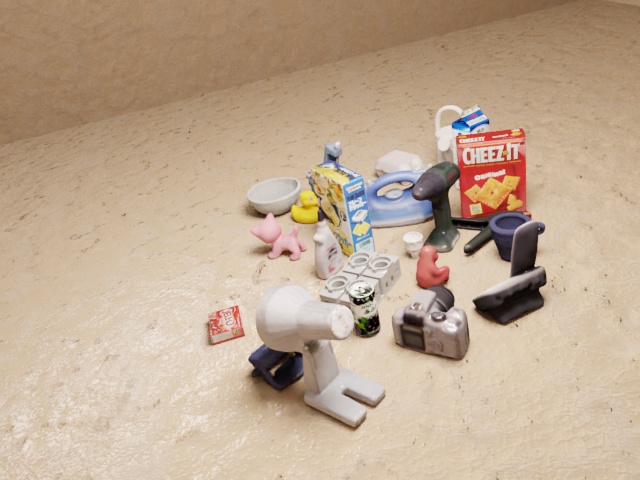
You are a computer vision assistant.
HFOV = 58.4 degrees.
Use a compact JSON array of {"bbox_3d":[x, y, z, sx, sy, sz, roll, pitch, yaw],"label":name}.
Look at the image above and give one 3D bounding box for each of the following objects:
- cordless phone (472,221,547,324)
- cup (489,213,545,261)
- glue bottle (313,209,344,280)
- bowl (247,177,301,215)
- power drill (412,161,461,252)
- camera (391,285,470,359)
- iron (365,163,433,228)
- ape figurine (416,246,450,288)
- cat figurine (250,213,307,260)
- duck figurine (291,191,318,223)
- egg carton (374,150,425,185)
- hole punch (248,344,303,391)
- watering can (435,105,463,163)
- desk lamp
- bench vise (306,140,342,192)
[{"bbox_3d":[0.372,0.056,1.126,0.148,0.185,0.093,-24,32,-20],"label":"cordless phone"},{"bbox_3d":[0.444,-0.002,1.289,0.117,0.095,0.092,0,32,20],"label":"cup"},{"bbox_3d":[0.012,0.005,1.355,0.037,0.173,0.078,12,38,35],"label":"glue bottle"},{"bbox_3d":[-0.132,-0.122,1.720,0.167,0.075,0.167,-9,30,6],"label":"bowl"},{"bbox_3d":[0.282,-0.081,1.367,0.075,0.209,0.230,6,35,29],"label":"power drill"},{"bbox_3d":[0.227,0.143,1.117,0.142,0.101,0.137,9,36,32],"label":"camera"},{"bbox_3d":[0.191,-0.120,1.532,0.258,0.142,0.118,-10,30,3],"label":"iron"},{"bbox_3d":[0.244,0.055,1.269,0.076,0.092,0.077,-23,32,-18],"label":"ape figurine"},{"bbox_3d":[-0.109,-0.013,1.485,0.127,0.118,0.067,1,33,21],"label":"cat figurine"},{"bbox_3d":[-0.036,-0.099,1.636,0.104,0.086,0.077,0,32,19],"label":"duck figurine"},{"bbox_3d":[0.245,-0.224,1.761,0.107,0.069,0.149,-31,35,-30],"label":"egg carton"},{"bbox_3d":[-0.081,0.219,1.109,0.109,0.091,0.100,-33,36,-32],"label":"hole punch"},{"bbox_3d":[0.397,-0.307,1.721,0.101,0.194,0.173,-7,30,8],"label":"watering can"},{"bbox_3d":[0.000,0.188,1.011,0.202,0.214,0.118,14,39,38],"label":"desk lamp"},{"bbox_3d":[0.021,-0.179,1.615,0.206,0.220,0.122,9,37,33],"label":"bench vise"}]
